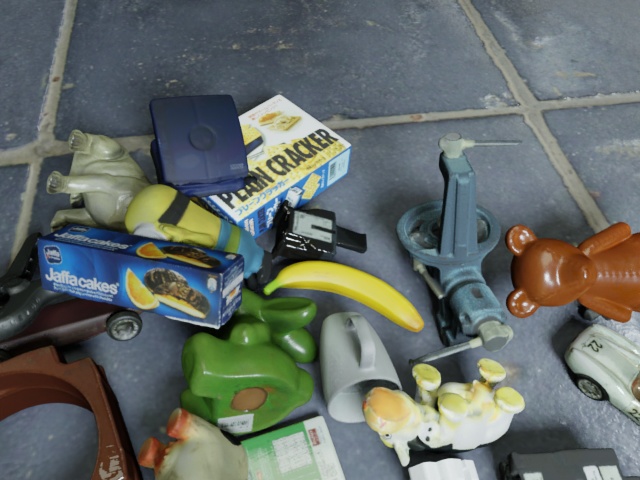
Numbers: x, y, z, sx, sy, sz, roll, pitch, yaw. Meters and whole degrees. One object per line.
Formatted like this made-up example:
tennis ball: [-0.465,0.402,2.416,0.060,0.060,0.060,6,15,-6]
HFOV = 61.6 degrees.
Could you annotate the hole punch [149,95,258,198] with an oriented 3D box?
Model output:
hole punch: [-0.153,-0.118,0.676,0.142,0.092,0.116,-9,56,-25]

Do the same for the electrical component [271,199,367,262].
electrical component: [-0.001,-0.002,0.705,0.119,0.047,0.075,13,52,-19]

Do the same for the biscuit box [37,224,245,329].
biscuit box: [-0.183,0.033,0.550,0.203,0.059,0.063,9,19,10]

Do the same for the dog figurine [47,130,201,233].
dog figurine: [-0.245,-0.065,0.730,0.191,0.121,0.172,12,55,-11]

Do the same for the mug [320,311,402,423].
mug: [0.034,0.124,0.583,0.081,0.109,0.107,-10,41,-9]

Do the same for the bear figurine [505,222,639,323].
bear figurine: [0.316,0.035,0.604,0.196,0.132,0.120,4,87,-20]

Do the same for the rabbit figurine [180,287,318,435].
rabbit figurine: [-0.079,0.105,0.585,0.159,0.121,0.170,-9,38,-13]

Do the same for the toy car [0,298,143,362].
toy car: [-0.293,0.099,0.616,0.202,0.053,0.089,-15,34,-16]

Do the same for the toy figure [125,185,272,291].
toy figure: [-0.143,0.002,0.638,0.180,0.082,0.089,23,37,-28]

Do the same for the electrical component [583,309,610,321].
electrical component: [0.363,0.067,0.687,0.094,0.021,0.063,-21,56,-17]

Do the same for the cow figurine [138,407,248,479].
cow figurine: [-0.086,0.246,0.450,0.127,0.085,0.195,31,15,-28]

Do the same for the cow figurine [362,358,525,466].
cow figurine: [0.112,0.177,0.536,0.167,0.098,0.068,0,34,-21]

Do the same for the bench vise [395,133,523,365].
bench vise: [0.153,0.002,0.605,0.129,0.240,0.224,-4,36,5]

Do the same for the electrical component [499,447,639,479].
electrical component: [0.250,0.262,0.509,0.134,0.058,0.115,1,54,-2]

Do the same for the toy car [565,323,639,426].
toy car: [0.364,0.175,0.582,0.073,0.056,0.202,-36,61,-26]

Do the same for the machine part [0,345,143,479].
machine part: [-0.284,0.219,0.503,0.201,0.087,0.201,-24,56,-18]
